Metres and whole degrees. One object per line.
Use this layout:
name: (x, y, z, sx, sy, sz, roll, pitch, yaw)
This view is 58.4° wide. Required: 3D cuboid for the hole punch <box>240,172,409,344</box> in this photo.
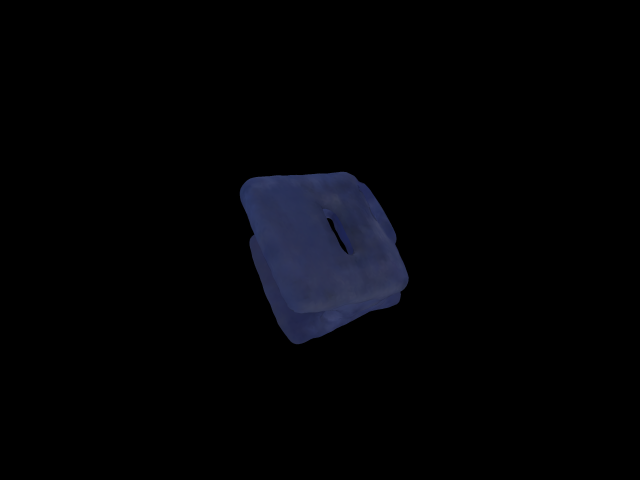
hole punch: (0.004, 0.001, 0.400, 0.101, 0.091, 0.108, -21, 65, -10)
